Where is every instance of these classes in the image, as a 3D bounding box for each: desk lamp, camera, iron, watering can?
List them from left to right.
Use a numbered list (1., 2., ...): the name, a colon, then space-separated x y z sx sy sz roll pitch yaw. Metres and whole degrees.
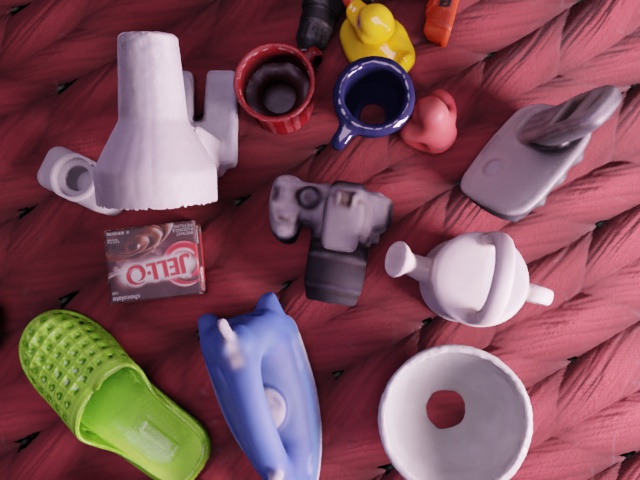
1. desk lamp: -0.161 -0.119 0.621 0.118 0.213 0.203 0 85 3
2. iron: -0.059 0.192 0.627 0.118 0.141 0.258 -20 85 1
3. camera: 0.006 0.002 0.661 0.143 0.101 0.137 9 86 3
4. watering can: 0.158 0.042 0.604 0.173 0.194 0.101 -8 85 2

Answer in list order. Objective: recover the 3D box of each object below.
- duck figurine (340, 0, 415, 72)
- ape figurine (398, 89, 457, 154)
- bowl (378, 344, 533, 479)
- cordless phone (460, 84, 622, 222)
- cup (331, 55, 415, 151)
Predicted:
1. duck figurine: 0.070 -0.245 0.686 0.104 0.086 0.077 42 88 5
2. ape figurine: 0.130 -0.142 0.672 0.078 0.092 0.076 -27 85 0
3. bowl: 0.147 0.199 0.652 0.167 0.075 0.167 0 85 2
4. cordless phone: 0.236 -0.095 0.617 0.094 0.185 0.147 37 88 5
5. cup: 0.054 -0.145 0.674 0.091 0.095 0.118 37 88 5
